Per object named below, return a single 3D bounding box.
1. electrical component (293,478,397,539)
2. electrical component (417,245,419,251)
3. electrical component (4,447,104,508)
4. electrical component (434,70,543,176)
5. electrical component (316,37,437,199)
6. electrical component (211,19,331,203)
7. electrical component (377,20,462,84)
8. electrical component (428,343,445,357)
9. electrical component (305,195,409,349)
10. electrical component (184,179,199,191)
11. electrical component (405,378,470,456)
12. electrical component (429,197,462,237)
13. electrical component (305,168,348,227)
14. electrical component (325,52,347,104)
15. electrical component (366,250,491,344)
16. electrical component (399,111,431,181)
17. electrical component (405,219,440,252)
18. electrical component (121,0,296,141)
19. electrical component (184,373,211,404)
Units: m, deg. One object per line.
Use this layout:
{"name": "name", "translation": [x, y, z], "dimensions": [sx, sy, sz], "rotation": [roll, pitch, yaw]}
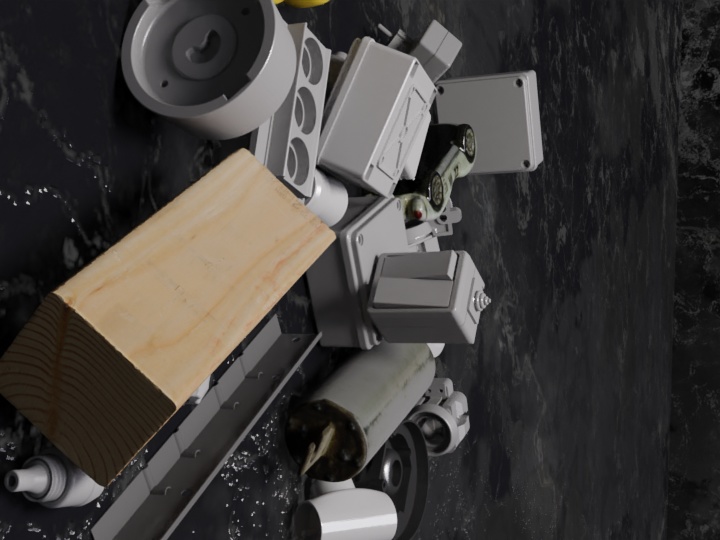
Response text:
{"name": "electrical component", "translation": [-0.018, 0.197, 0.910], "dimensions": [0.077, 0.043, 0.079], "rotation": [2, 49, -35]}
{"name": "electrical component", "translation": [0.065, -0.002, 1.115], "dimensions": [0.065, 0.044, 0.044], "rotation": [58, 39, -40]}
{"name": "electrical component", "translation": [-0.173, 0.117, 0.604], "dimensions": [0.061, 0.035, 0.035], "rotation": [14, 77, -62]}
{"name": "electrical component", "translation": [0.145, -0.165, 1.211], "dimensions": [0.056, 0.109, 0.108], "rotation": [-37, 122, -63]}
{"name": "electrical component", "translation": [0.012, -0.124, 0.897], "dimensions": [0.108, 0.056, 0.109], "rotation": [-66, 166, 1]}
{"name": "electrical component", "translation": [-0.066, -0.117, 0.807], "dimensions": [0.079, 0.063, 0.121], "rotation": [37, 57, -60]}
{"name": "electrical component", "translation": [0.041, -0.206, 1.039], "dimensions": [0.076, 0.083, 0.047], "rotation": [39, 43, -10]}
{"name": "electrical component", "translation": [0.056, 0.047, 1.079], "dimensions": [0.080, 0.051, 0.080], "rotation": [-1, 90, -65]}
{"name": "electrical component", "translation": [0.000, 0.000, 0.954], "dimensions": [0.109, 0.056, 0.108], "rotation": [-44, 128, -58]}
{"name": "electrical component", "translation": [-0.097, -0.048, 0.760], "dimensions": [0.040, 0.046, 0.040], "rotation": [-1, 90, -65]}
{"name": "electrical component", "translation": [0.080, 0.159, 1.122], "dimensions": [0.057, 0.058, 0.078], "rotation": [-36, 122, -63]}
{"name": "electrical component", "translation": [0.071, -0.059, 1.108], "dimensions": [0.055, 0.066, 0.048], "rotation": [-78, 161, -70]}
{"name": "electrical component", "translation": [-0.041, -0.061, 0.881], "dimensions": [0.055, 0.045, 0.045], "rotation": [22, 70, -63]}
{"name": "electrical component", "translation": [-0.025, -0.164, 0.921], "dimensions": [0.062, 0.043, 0.043], "rotation": [-66, 145, -44]}
{"name": "electrical component", "translation": [0.060, 0.021, 0.898], "dimensions": [0.061, 0.096, 0.061], "rotation": [56, 40, -49]}
{"name": "electrical component", "translation": [0.023, -0.137, 1.002], "dimensions": [0.061, 0.062, 0.096], "rotation": [58, 39, -48]}
{"name": "electrical component", "translation": [0.046, -0.016, 1.047], "dimensions": [0.078, 0.058, 0.057], "rotation": [-24, 107, -36]}
{"name": "electrical component", "translation": [-0.094, -0.137, 0.703], "dimensions": [0.060, 0.108, 0.108], "rotation": [42, 52, -66]}
{"name": "electrical component", "translation": [-0.118, 0.055, 0.714], "dimensions": [0.043, 0.043, 0.062], "rotation": [46, 47, -56]}
